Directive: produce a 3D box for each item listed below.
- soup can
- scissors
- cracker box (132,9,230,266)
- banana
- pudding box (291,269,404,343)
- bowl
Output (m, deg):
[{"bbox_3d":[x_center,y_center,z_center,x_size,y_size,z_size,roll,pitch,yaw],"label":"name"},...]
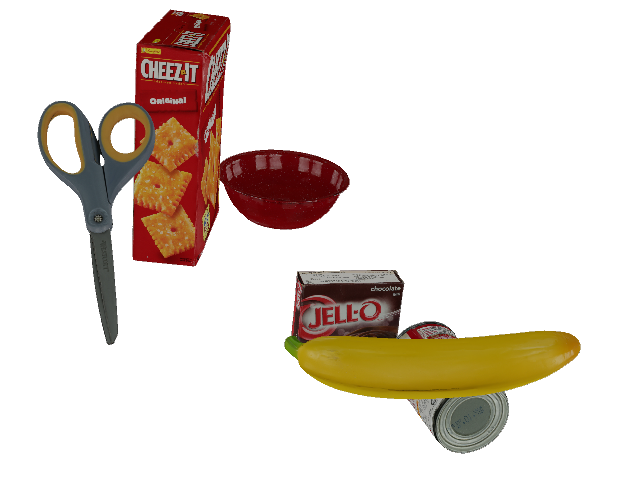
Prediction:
[{"bbox_3d":[0.105,0.120,0.886,0.068,0.068,0.102,0,24,-20],"label":"soup can"},{"bbox_3d":[-0.147,-0.027,0.786,0.096,0.202,0.016,-22,-23,-14],"label":"scissors"},{"bbox_3d":[-0.136,-0.105,1.055,0.072,0.214,0.164,6,23,0],"label":"cracker box"},{"bbox_3d":[0.070,0.075,0.689,0.198,0.037,0.069,1,26,6],"label":"banana"},{"bbox_3d":[0.028,0.078,1.136,0.113,0.090,0.039,-2,27,-14],"label":"pudding box"},{"bbox_3d":[-0.048,-0.057,1.302,0.162,0.055,0.162,5,26,-2],"label":"bowl"}]
